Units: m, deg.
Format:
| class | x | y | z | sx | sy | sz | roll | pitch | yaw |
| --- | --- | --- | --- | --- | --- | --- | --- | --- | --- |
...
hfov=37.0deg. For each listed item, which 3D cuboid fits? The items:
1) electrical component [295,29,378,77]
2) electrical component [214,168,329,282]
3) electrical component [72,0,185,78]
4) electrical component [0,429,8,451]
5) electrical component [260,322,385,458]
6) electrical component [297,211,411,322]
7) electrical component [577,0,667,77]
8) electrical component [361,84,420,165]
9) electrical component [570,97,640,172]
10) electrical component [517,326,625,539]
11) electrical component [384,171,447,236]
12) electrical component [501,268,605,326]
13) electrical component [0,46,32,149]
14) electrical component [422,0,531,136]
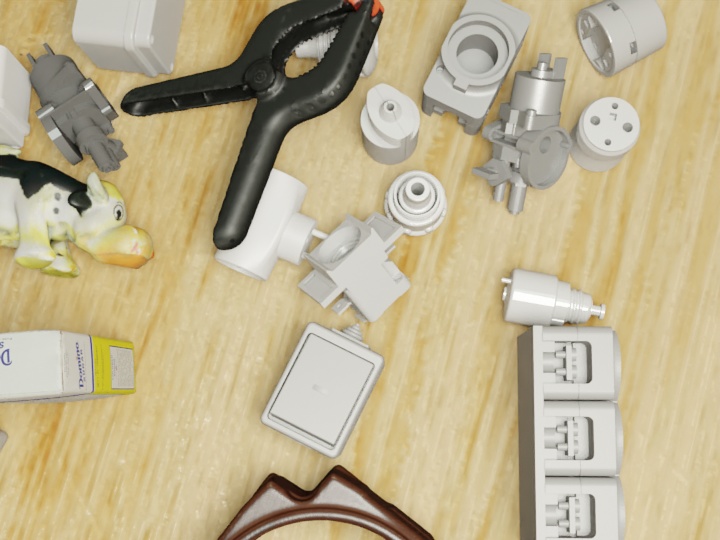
| class | x | y | z | sx | sy | sz | roll | pitch | yaw |
| --- | --- | --- | --- | --- | --- | --- | --- | --- | --- |
| electrical component | -0.018 | -0.172 | 0.823 | 0.062 | 0.048 | 0.048 | 1 | 81 | 8 |
| electrical component | -0.057 | -0.028 | 0.802 | 0.079 | 0.043 | 0.077 | 23 | 82 | 4 |
| electrical component | -0.170 | -0.211 | 0.815 | 0.057 | 0.078 | 0.113 | 7 | 82 | 6 |
| electrical component | -0.303 | 0.130 | 0.776 | 0.096 | 0.061 | 0.061 | 28 | 83 | 5 |
| electrical component | -0.023 | 0.081 | 0.776 | 0.062 | 0.061 | 0.096 | 26 | 83 | 5 |
| electrical component | 0.000 | 0.000 | 0.785 | 0.081 | 0.042 | 0.063 | -44 | 123 | -7 |
| electrical component | 0.199 | -0.181 | 0.814 | 0.047 | 0.055 | 0.055 | -26 | 82 | -6 |
| electrical component | 0.022 | -0.108 | 0.793 | 0.043 | 0.081 | 0.043 | 0 | 82 | 1 |
| electrical component | 0.182 | -0.101 | 0.801 | 0.045 | 0.055 | 0.045 | 0 | 81 | 1 |
| electrical component | 0.147 | 0.117 | 0.752 | 0.062 | 0.089 | 0.150 | 0 | 81 | 1 |
| electrical component | 0.042 | -0.053 | 0.794 | 0.048 | 0.062 | 0.048 | 0 | 82 | 1 |
| electrical component | 0.140 | 0.024 | 0.791 | 0.078 | 0.040 | 0.040 | 11 | 82 | 2 |
| electrical component | -0.312 | -0.129 | 0.807 | 0.113 | 0.078 | 0.057 | 2 | 79 | 2 |
| electrical component | 0.087 | -0.156 | 0.811 | 0.050 | 0.055 | 0.089 | 26 | 83 | 5 |
